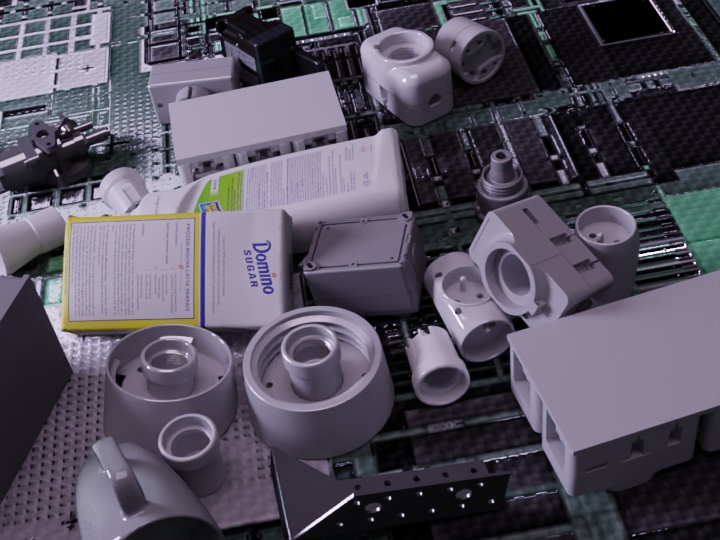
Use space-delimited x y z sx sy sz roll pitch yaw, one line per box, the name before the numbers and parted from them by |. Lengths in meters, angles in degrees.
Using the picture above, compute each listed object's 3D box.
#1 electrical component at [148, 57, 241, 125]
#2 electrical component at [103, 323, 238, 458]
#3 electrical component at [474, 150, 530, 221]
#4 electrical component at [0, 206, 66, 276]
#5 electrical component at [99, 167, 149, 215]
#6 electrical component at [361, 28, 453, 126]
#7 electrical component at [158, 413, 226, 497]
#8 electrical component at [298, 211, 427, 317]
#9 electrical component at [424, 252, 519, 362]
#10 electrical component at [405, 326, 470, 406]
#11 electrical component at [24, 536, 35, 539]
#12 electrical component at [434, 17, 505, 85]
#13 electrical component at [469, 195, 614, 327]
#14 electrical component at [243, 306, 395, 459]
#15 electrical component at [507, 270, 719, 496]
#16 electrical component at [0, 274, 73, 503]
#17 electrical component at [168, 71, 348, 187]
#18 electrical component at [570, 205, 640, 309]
electrical component | -0.160 -0.162 1.040 0.083 0.047 0.075 -6 44 3
electrical component | -0.139 0.087 0.783 0.099 0.064 0.099 3 34 -2
electrical component | 0.118 -0.070 0.889 0.048 0.062 0.048 -4 44 4
electrical component | -0.284 -0.027 0.925 0.065 0.044 0.044 -29 47 -26
electrical component | -0.203 -0.062 0.949 0.040 0.040 0.046 -27 53 -18
electrical component | 0.044 -0.189 1.026 0.054 0.059 0.095 -27 47 -19
electrical component | -0.113 0.127 0.732 0.040 0.046 0.040 -4 44 4
electrical component | 0.000 0.000 0.841 0.096 0.061 0.061 -4 42 17
electrical component | 0.098 0.022 0.810 0.079 0.044 0.077 -15 45 -11
electrical component | 0.054 0.068 0.773 0.040 0.040 0.046 -12 38 -4
electrical component | -0.212 0.198 0.680 0.040 0.040 0.046 11 41 20
electrical component | 0.106 -0.215 1.050 0.055 0.055 0.047 -27 43 -18
electrical component | 0.126 -0.002 0.772 0.056 0.050 0.089 -20 59 -33
electrical component | -0.032 0.073 0.766 0.108 0.060 0.108 -4 44 4
electrical component | 0.207 0.073 0.728 0.186 0.060 0.105 -16 44 -8
electrical component | -0.279 0.103 0.741 0.060 0.105 0.186 5 45 14
electrical component | -0.089 -0.116 0.969 0.150 0.061 0.089 -12 44 -4
electrical component | 0.166 -0.010 0.809 0.079 0.077 0.043 17 50 25
